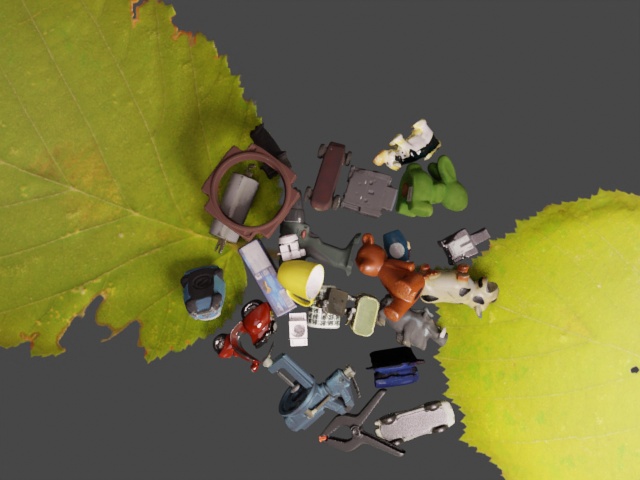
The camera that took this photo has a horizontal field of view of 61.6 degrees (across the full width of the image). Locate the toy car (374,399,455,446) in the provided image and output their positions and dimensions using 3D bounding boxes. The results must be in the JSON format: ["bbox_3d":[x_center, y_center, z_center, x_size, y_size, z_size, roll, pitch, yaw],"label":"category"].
[{"bbox_3d":[0.234,0.455,1.339,0.202,0.056,0.073,-18,82,4],"label":"toy car"}]

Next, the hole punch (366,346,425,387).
[{"bbox_3d":[0.184,0.325,1.321,0.142,0.116,0.092,-6,95,2],"label":"hole punch"}]

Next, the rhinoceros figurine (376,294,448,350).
[{"bbox_3d":[0.229,0.210,1.347,0.190,0.073,0.112,33,78,4],"label":"rhinoceros figurine"}]

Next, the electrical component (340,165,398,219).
[{"bbox_3d":[0.127,-0.118,1.367,0.134,0.058,0.114,15,90,3],"label":"electrical component"}]

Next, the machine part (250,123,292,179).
[{"bbox_3d":[-0.135,-0.232,1.389,0.084,0.039,0.139,-28,89,5],"label":"machine part"}]

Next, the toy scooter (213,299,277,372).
[{"bbox_3d":[-0.171,0.245,1.338,0.184,0.075,0.135,-46,64,0],"label":"toy scooter"}]

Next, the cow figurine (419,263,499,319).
[{"bbox_3d":[0.342,0.125,1.329,0.195,0.085,0.127,0,121,13],"label":"cow figurine"}]

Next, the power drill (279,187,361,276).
[{"bbox_3d":[-0.003,-0.004,1.355,0.207,0.086,0.232,12,89,-2],"label":"power drill"}]

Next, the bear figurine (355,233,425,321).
[{"bbox_3d":[0.150,0.080,1.291,0.196,0.132,0.120,35,127,20],"label":"bear figurine"}]

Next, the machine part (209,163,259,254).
[{"bbox_3d":[-0.218,-0.082,1.365,0.079,0.079,0.243,20,88,2],"label":"machine part"}]

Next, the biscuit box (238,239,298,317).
[{"bbox_3d":[-0.130,0.096,1.361,0.059,0.063,0.202,-31,88,0],"label":"biscuit box"}]

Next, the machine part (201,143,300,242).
[{"bbox_3d":[-0.165,-0.114,1.289,0.201,0.087,0.201,36,87,-2],"label":"machine part"}]

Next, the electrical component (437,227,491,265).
[{"bbox_3d":[0.367,0.007,1.359,0.119,0.048,0.075,-31,87,0],"label":"electrical component"}]

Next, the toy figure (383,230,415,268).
[{"bbox_3d":[0.204,0.052,1.359,0.064,0.058,0.154,-21,88,39],"label":"toy figure"}]

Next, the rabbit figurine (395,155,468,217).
[{"bbox_3d":[0.289,-0.125,1.352,0.170,0.121,0.159,7,80,-16],"label":"rabbit figurine"}]

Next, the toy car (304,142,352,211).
[{"bbox_3d":[0.021,-0.160,1.357,0.089,0.053,0.202,13,62,4],"label":"toy car"}]

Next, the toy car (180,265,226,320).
[{"bbox_3d":[-0.282,0.144,1.340,0.109,0.102,0.162,-15,42,-6],"label":"toy car"}]

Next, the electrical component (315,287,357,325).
[{"bbox_3d":[0.042,0.156,1.290,0.102,0.045,0.078,26,77,-24],"label":"electrical component"}]

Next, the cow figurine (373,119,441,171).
[{"bbox_3d":[0.221,-0.224,1.367,0.167,0.068,0.098,-38,93,1],"label":"cow figurine"}]

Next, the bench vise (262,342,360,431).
[{"bbox_3d":[-0.035,0.351,1.309,0.223,0.129,0.240,-40,106,18],"label":"bench vise"}]
